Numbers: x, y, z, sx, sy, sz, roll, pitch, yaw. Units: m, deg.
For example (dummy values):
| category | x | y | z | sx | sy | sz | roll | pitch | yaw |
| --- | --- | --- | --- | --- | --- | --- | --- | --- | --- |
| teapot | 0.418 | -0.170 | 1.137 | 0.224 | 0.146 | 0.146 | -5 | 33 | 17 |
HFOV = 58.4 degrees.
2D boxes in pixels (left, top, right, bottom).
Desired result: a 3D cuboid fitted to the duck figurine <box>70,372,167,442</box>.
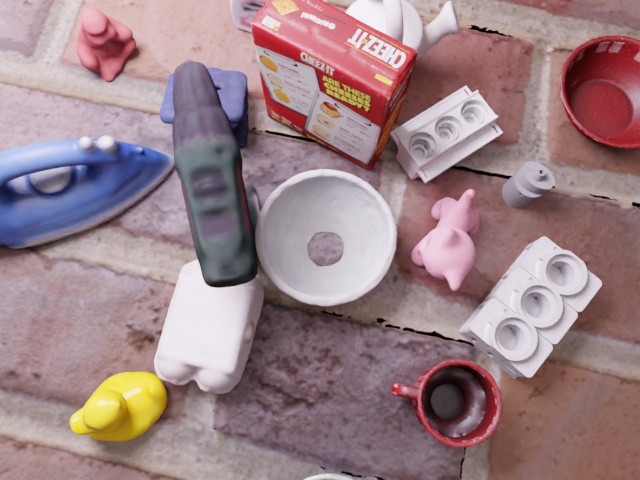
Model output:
| category | x | y | z | sx | sy | sz | roll | pitch | yaw |
| --- | --- | --- | --- | --- | --- | --- | --- | --- | --- |
| duck figurine | -0.230 | 0.190 | 0.649 | 0.104 | 0.086 | 0.077 | -24 | 78 | -6 |

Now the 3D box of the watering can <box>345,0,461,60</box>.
| category | x | y | z | sx | sy | sz | roll | pitch | yaw |
| --- | --- | --- | --- | --- | --- | --- | --- | --- | --- |
| watering can | 0.082 | -0.254 | 0.703 | 0.173 | 0.194 | 0.101 | -32 | 79 | -8 |

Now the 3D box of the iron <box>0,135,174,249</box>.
| category | x | y | z | sx | sy | sz | roll | pitch | yaw |
| --- | --- | --- | --- | --- | --- | --- | --- | --- | --- |
| iron | -0.312 | -0.081 | 0.682 | 0.258 | 0.141 | 0.118 | -19 | 78 | -5 |

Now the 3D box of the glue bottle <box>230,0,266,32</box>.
| category | x | y | z | sx | sy | sz | roll | pitch | yaw |
| --- | --- | --- | --- | --- | --- | --- | --- | --- | --- |
| glue bottle | -0.081 | -0.325 | 0.727 | 0.078 | 0.173 | 0.037 | 9 | 77 | 1 |

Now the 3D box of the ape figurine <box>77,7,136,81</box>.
| category | x | y | z | sx | sy | sz | roll | pitch | yaw |
| --- | --- | --- | --- | --- | --- | --- | --- | --- | --- |
| ape figurine | -0.286 | -0.266 | 0.751 | 0.078 | 0.092 | 0.076 | -18 | 78 | -5 |

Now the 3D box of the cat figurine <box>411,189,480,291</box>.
| category | x | y | z | sx | sy | sz | roll | pitch | yaw |
| --- | --- | --- | --- | --- | --- | --- | --- | --- | --- |
| cat figurine | 0.157 | -0.001 | 0.685 | 0.067 | 0.118 | 0.128 | 23 | 78 | 5 |

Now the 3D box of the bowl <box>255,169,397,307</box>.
| category | x | y | z | sx | sy | sz | roll | pitch | yaw |
| --- | --- | --- | --- | --- | --- | --- | --- | --- | --- |
| bowl | 0.006 | 0.003 | 0.703 | 0.167 | 0.075 | 0.167 | 0 | 77 | -1 |

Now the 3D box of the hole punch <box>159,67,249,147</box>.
| category | x | y | z | sx | sy | sz | roll | pitch | yaw |
| --- | --- | --- | --- | --- | --- | --- | --- | --- | --- |
| hole punch | -0.147 | -0.177 | 0.733 | 0.108 | 0.091 | 0.101 | -1 | 77 | -1 |

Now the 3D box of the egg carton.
| category | x | y | z | sx | sy | sz | roll | pitch | yaw |
| --- | --- | --- | --- | --- | --- | --- | --- | --- | --- |
| egg carton | -0.129 | 0.102 | 0.680 | 0.107 | 0.069 | 0.150 | 12 | 77 | 2 |

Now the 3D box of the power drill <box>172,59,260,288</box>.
| category | x | y | z | sx | sy | sz | roll | pitch | yaw |
| --- | --- | --- | --- | --- | --- | --- | --- | --- | --- |
| power drill | -0.113 | -0.053 | 0.645 | 0.075 | 0.208 | 0.229 | -12 | 77 | -4 |
